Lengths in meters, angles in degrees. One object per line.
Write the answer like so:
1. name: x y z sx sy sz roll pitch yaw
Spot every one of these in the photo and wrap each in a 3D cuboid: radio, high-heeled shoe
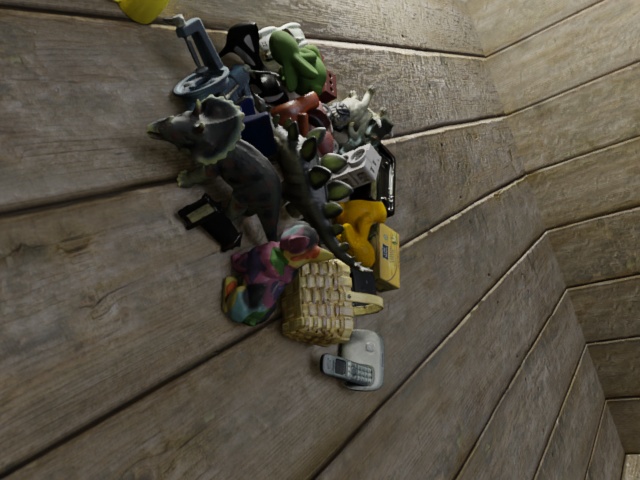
1. radio: 0.159 -0.174 1.564 0.131 0.073 0.229 35 51 -38
2. high-heeled shoe: -0.124 -0.406 1.245 0.248 0.145 0.086 23 59 -43

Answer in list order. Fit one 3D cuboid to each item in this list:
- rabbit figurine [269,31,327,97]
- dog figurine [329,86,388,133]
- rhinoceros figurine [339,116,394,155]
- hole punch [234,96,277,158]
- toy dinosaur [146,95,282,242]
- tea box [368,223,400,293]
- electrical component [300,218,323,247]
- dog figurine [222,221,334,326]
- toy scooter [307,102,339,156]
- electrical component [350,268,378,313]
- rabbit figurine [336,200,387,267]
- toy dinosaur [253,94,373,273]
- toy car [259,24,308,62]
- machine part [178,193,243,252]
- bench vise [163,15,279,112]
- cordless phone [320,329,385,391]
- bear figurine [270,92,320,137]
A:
1. rabbit figurine: -0.067 -0.424 1.309 0.170 0.121 0.159 37 30 -50
2. dog figurine: 0.094 -0.335 1.550 0.190 0.121 0.172 -45 108 -35
3. rhinoceros figurine: 0.114 -0.267 1.459 0.073 0.190 0.112 36 23 -38
4. hole punch: -0.157 -0.215 1.107 0.116 0.092 0.142 -38 149 -20
5. toy dinosaur: -0.154 -0.125 1.051 0.404 0.192 0.131 41 48 -32
6. tea box: 0.168 0.049 1.485 0.098 0.068 0.169 28 55 -43
7. electrical component: -0.003 -0.004 1.310 0.075 0.048 0.119 -14 85 -52
8. dog figurine: -0.080 0.062 1.043 0.108 0.219 0.191 34 49 -35
9. toy scooter: -0.020 -0.287 1.387 0.135 0.075 0.184 15 62 -45
10. electrical component: 0.088 0.130 1.360 0.134 0.058 0.115 13 63 -50
11. rabbit figurine: 0.098 -0.014 1.382 0.162 0.122 0.173 8 70 -45
12. toy dinosaur: -0.033 -0.120 1.174 0.105 0.198 0.471 -21 83 -50
13. toy car: -0.100 -0.516 1.396 0.202 0.056 0.073 -41 108 -52
14. machine part: -0.207 -0.030 1.048 0.138 0.084 0.039 48 13 -41
15. bench vise: -0.223 -0.350 1.101 0.223 0.129 0.240 -47 133 -29
16. cordless phone: 0.065 0.269 1.253 0.184 0.089 0.146 27 55 -38
17. bear figurine: -0.044 -0.238 1.294 0.132 0.120 0.195 -41 108 -48
